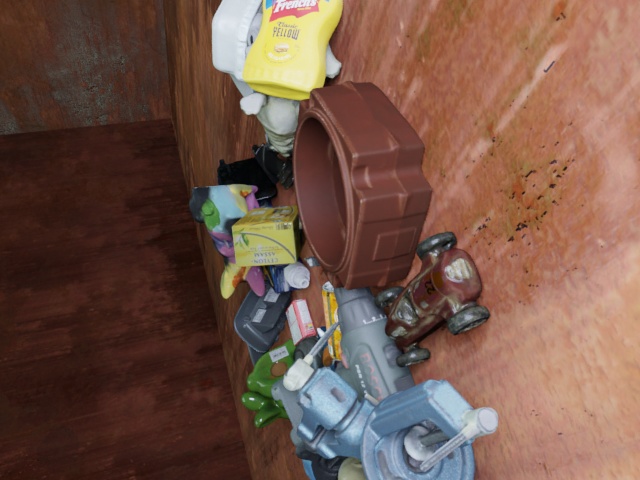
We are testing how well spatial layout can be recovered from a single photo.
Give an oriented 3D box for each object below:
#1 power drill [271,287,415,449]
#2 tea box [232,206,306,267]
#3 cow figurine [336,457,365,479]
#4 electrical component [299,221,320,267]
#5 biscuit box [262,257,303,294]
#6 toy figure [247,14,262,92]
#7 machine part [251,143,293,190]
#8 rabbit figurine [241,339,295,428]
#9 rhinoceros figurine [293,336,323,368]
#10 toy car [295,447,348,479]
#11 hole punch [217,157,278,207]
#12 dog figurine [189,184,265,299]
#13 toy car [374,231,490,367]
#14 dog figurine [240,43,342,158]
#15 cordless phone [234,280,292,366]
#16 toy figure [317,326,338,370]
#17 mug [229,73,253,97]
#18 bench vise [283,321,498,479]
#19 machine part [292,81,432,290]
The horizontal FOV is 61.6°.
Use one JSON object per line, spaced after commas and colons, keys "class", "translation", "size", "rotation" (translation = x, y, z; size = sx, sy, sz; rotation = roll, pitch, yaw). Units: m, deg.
{"class": "power drill", "translation": [0.027, 0.169, 0.697], "size": [0.207, 0.086, 0.232], "rotation": [-41, 64, 31]}
{"class": "tea box", "translation": [-0.079, -0.010, 0.889], "size": [0.170, 0.098, 0.068], "rotation": [-69, -26, -75]}
{"class": "cow figurine", "translation": [0.082, 0.368, 0.720], "size": [0.195, 0.085, 0.127], "rotation": [-129, 27, -58]}
{"class": "electrical component", "translation": [-0.002, -0.004, 0.825], "size": [0.078, 0.045, 0.102], "rotation": [176, 84, -74]}
{"class": "biscuit box", "translation": [-0.092, 0.034, 1.102], "size": [0.203, 0.059, 0.062], "rotation": [-131, 36, -59]}
{"class": "toy figure", "translation": [-0.067, -0.272, 0.826], "size": [0.082, 0.089, 0.180], "rotation": [57, 163, 23]}
{"class": "machine part", "translation": [-0.082, -0.133, 0.986], "size": [0.084, 0.039, 0.139], "rotation": [61, 168, -29]}
{"class": "rabbit figurine", "translation": [-0.074, 0.319, 1.103], "size": [0.121, 0.159, 0.170], "rotation": [44, 157, 47]}
{"class": "rhinoceros figurine", "translation": [-0.013, 0.271, 0.970], "size": [0.112, 0.073, 0.190], "rotation": [-161, 63, -69]}
{"class": "toy car", "translation": [0.024, 0.328, 0.866], "size": [0.103, 0.109, 0.161], "rotation": [-86, -16, -62]}
{"class": "hole punch", "translation": [-0.156, -0.105, 1.149], "size": [0.092, 0.116, 0.142], "rotation": [99, 156, -65]}
{"class": "dog figurine", "translation": [-0.163, 0.006, 1.009], "size": [0.191, 0.109, 0.219], "rotation": [-33, -64, -81]}
{"class": "toy car", "translation": [0.100, 0.069, 0.542], "size": [0.202, 0.053, 0.089], "rotation": [118, 135, -61]}
{"class": "dog figurine", "translation": [-0.040, -0.214, 0.770], "size": [0.190, 0.121, 0.172], "rotation": [110, -177, -89]}
{"class": "cordless phone", "translation": [-0.111, 0.192, 1.155], "size": [0.146, 0.089, 0.184], "rotation": [-63, -23, -44]}
{"class": "toy figure", "translation": [0.034, 0.193, 0.809], "size": [0.064, 0.058, 0.155], "rotation": [108, 153, -45]}
{"class": "mug", "translation": [-0.113, -0.276, 0.964], "size": [0.107, 0.081, 0.109], "rotation": [63, 151, 21]}
{"class": "bench vise", "translation": [0.072, 0.175, 0.513], "size": [0.224, 0.129, 0.240], "rotation": [50, 147, 9]}
{"class": "machine part", "translation": [0.035, -0.059, 0.616], "size": [0.200, 0.087, 0.202], "rotation": [97, 157, -44]}
